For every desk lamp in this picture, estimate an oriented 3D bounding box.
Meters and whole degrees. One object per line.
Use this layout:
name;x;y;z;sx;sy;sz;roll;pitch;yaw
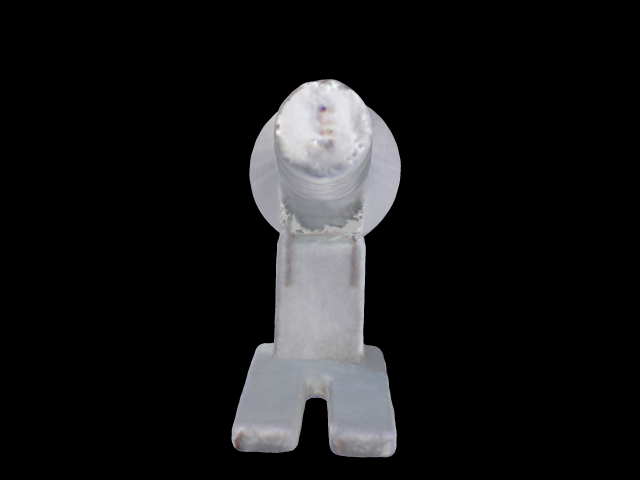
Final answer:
desk lamp;0.004;0.001;0.400;0.118;0.213;0.203;0;13;0
